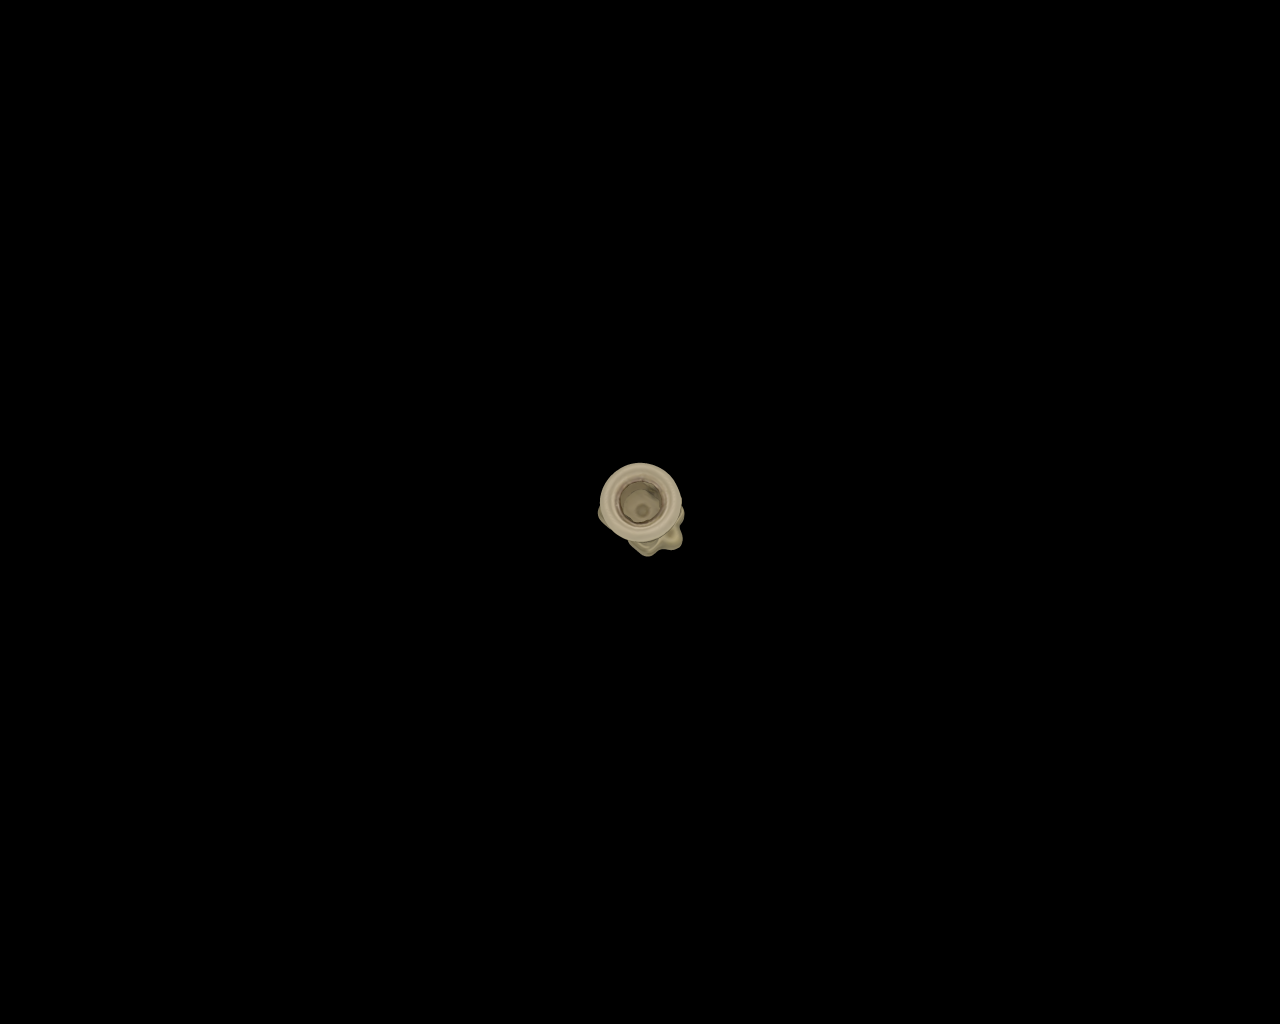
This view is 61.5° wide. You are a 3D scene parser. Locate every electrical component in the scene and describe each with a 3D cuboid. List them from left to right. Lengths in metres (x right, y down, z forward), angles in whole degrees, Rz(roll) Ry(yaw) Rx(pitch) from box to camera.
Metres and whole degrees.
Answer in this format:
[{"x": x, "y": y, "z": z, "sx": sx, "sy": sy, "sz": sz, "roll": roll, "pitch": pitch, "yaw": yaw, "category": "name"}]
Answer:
[{"x": 0.001, "y": -0.003, "z": 0.650, "sx": 0.066, "sy": 0.048, "sz": 0.055, "roll": 38, "pitch": -9, "yaw": 7, "category": "electrical component"}]
